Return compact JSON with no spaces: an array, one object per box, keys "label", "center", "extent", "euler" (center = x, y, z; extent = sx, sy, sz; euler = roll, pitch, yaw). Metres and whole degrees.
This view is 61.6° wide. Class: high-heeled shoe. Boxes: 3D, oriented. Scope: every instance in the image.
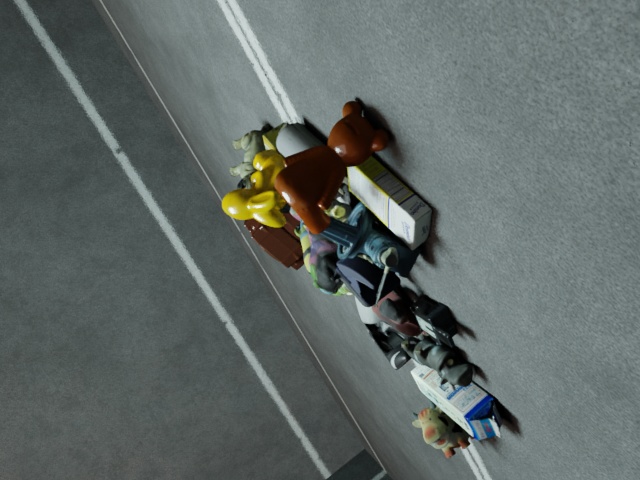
[{"label":"high-heeled shoe","center":[0.170,0.241,1.349],"extent":[0.145,0.086,0.248],"euler":[48,175,7]}]

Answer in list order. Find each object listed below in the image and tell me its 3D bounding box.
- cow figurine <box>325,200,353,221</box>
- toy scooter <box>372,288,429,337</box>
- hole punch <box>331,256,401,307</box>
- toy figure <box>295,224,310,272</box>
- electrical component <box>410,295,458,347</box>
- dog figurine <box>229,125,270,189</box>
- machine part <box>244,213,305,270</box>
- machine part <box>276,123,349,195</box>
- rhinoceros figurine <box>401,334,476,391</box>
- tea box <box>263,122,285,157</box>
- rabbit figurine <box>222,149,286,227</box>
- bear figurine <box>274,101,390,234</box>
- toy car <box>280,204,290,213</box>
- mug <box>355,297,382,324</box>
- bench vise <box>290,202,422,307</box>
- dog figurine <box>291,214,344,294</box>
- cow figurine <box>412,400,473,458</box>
[{"label":"cow figurine","center":[0.025,-0.061,1.129],"extent":[0.167,0.068,0.098],"euler":[34,-160,-30]},{"label":"toy scooter","center":[0.176,0.157,1.181],"extent":[0.135,0.075,0.184],"euler":[31,-174,-13]},{"label":"hole punch","center":[0.106,0.056,1.098],"extent":[0.116,0.142,0.092],"euler":[46,154,19]},{"label":"toy figure","center":[-0.015,0.005,1.362],"extent":[0.089,0.082,0.180],"euler":[25,-132,-53]},{"label":"electrical component","center":[0.235,0.164,1.059],"extent":[0.074,0.048,0.119],"euler":[61,164,-21]},{"label":"dog figurine","center":[-0.147,-0.188,1.325],"extent":[0.191,0.121,0.172],"euler":[-128,45,-63]},{"label":"machine part","center":[-0.108,-0.023,1.479],"extent":[0.201,0.087,0.201],"euler":[42,-166,-15]},{"label":"machine part","center":[-0.017,-0.168,1.106],"extent":[0.243,0.079,0.079],"euler":[46,162,33]},{"label":"rhinoceros figurine","center":[0.253,0.258,1.155],"extent":[0.112,0.073,0.190],"euler":[62,165,-15]},{"label":"tea box","center":[-0.054,-0.177,1.231],"extent":[0.170,0.068,0.098],"euler":[48,164,26]},{"label":"rabbit figurine","center":[-0.123,-0.091,1.161],"extent":[0.163,0.173,0.121],"euler":[49,159,42]},{"label":"bear figurine","center":[0.020,-0.123,0.897],"extent":[0.120,0.196,0.131],"euler":[46,176,20]},{"label":"toy car","center":[-0.079,-0.134,1.353],"extent":[0.161,0.109,0.103],"euler":[119,143,-66]},{"label":"mug","center":[0.131,0.139,1.300],"extent":[0.110,0.081,0.107],"euler":[-2,115,50]},{"label":"bench vise","center":[0.058,-0.009,0.997],"extent":[0.240,0.128,0.224],"euler":[23,-157,-11]},{"label":"dog figurine","center":[-0.003,-0.004,1.243],"extent":[0.219,0.191,0.108],"euler":[36,167,15]},{"label":"cow figurine","center":[0.295,0.440,1.271],"extent":[0.127,0.085,0.195],"euler":[55,-160,24]}]
